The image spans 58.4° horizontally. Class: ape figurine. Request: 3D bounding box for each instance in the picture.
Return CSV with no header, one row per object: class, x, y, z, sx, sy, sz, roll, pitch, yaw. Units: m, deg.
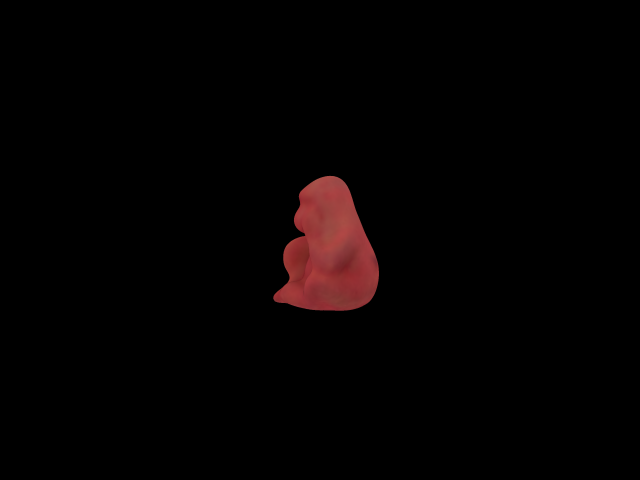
ape figurine,0.004,0.001,0.400,0.076,0.092,0.078,0,7,0
